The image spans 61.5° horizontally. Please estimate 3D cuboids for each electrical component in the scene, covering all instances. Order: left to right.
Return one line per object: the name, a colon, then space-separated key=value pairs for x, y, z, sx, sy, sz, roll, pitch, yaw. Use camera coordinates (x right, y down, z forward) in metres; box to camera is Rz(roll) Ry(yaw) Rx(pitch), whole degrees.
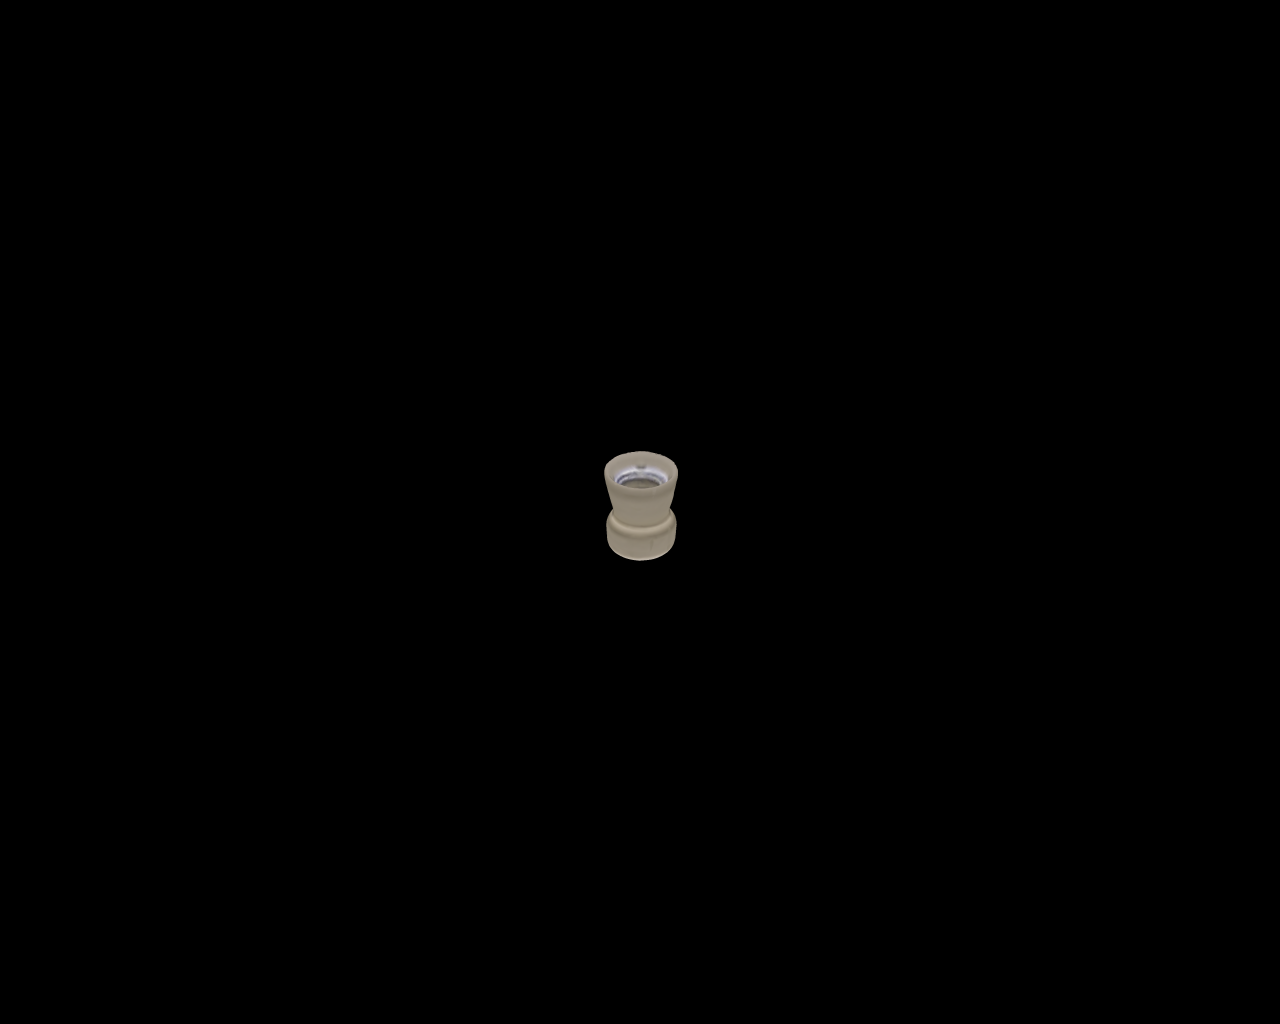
electrical component: x=0.001 y=-0.003 z=0.650 sx=0.045 sy=0.055 sz=0.045 roll=0 pitch=33 yaw=0
